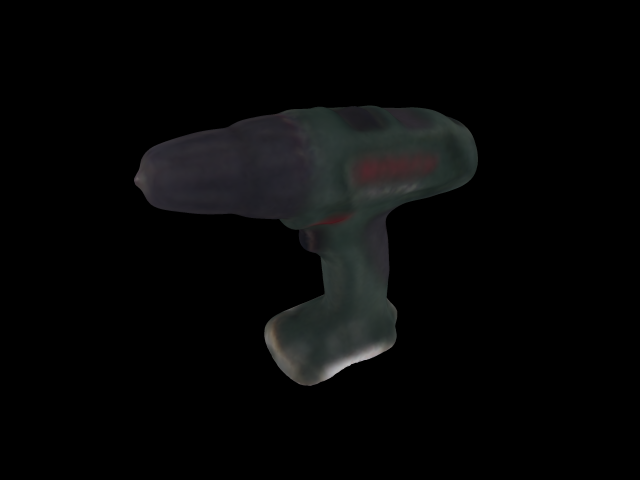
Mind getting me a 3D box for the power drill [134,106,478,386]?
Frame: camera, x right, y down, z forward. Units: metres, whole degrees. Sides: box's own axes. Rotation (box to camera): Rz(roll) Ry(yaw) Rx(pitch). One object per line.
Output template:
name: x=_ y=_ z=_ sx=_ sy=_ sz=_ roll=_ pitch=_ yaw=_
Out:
power drill: x=0.004 y=0.001 z=0.400 sx=0.230 sy=0.208 sz=0.075 roll=-22 pitch=44 yaw=-23
